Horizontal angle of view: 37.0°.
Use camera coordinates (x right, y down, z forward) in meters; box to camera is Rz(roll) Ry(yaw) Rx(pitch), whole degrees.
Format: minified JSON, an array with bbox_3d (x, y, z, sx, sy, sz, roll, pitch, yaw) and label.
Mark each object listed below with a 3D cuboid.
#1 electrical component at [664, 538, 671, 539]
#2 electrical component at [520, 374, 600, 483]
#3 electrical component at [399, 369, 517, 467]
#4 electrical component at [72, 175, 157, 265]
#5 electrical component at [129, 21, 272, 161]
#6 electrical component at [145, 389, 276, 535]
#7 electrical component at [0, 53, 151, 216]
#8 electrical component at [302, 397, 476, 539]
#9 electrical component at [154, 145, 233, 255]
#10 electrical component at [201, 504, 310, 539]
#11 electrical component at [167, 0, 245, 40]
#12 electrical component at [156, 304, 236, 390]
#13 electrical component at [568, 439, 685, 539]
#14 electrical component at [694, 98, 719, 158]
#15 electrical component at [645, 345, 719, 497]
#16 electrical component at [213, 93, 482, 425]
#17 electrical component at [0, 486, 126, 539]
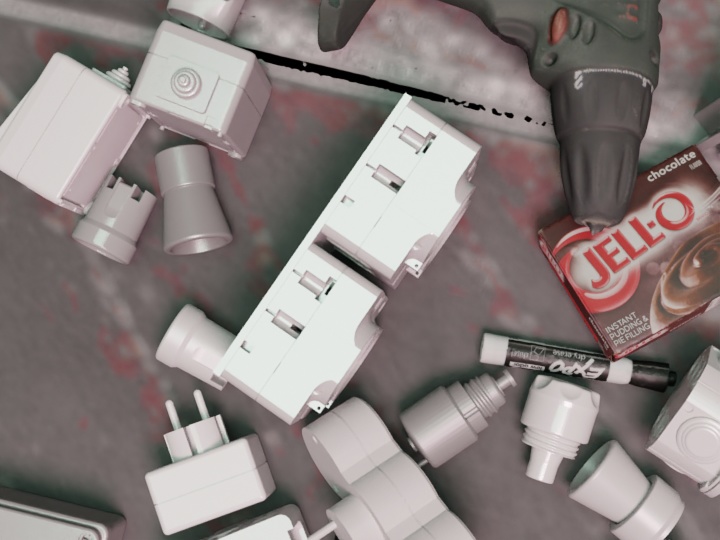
[{"bbox_3d":[0.184,0.217,0.633,0.062,0.061,0.096,-28,84,1],"label":"electrical component"},{"bbox_3d":[0.118,0.098,0.656,0.043,0.043,0.062,18,88,5],"label":"electrical component"},{"bbox_3d":[0.061,0.088,0.661,0.078,0.040,0.040,-34,84,0],"label":"electrical component"},{"bbox_3d":[-0.155,-0.032,0.684,0.040,0.040,0.046,25,81,5],"label":"electrical component"},{"bbox_3d":[-0.095,-0.113,0.658,0.062,0.096,0.061,21,87,4],"label":"electrical component"},{"bbox_3d":[-0.098,0.113,0.664,0.066,0.047,0.076,-20,84,1],"label":"electrical component"},{"bbox_3d":[-0.181,-0.092,0.678,0.061,0.061,0.096,31,88,5],"label":"electrical component"},{"bbox_3d":[0.005,0.145,0.627,0.074,0.052,0.138,-31,61,-18],"label":"electrical component"},{"bbox_3d":[-0.108,-0.046,0.682,0.044,0.044,0.065,-13,80,2],"label":"electrical component"},{"bbox_3d":[-0.073,0.182,0.653,0.089,0.055,0.050,-22,84,1],"label":"electrical component"},{"bbox_3d":[-0.106,-0.199,0.692,0.079,0.044,0.077,22,87,5],"label":"electrical component"},{"bbox_3d":[-0.098,0.049,0.674,0.046,0.040,0.040,30,88,0],"label":"electrical component"},{"bbox_3d":[0.161,0.137,0.649,0.055,0.045,0.045,40,89,5],"label":"electrical component"},{"bbox_3d":[0.248,-0.090,0.624,0.079,0.121,0.063,-38,87,0],"label":"electrical component"},{"bbox_3d":[0.210,0.088,0.634,0.051,0.080,0.080,33,88,10],"label":"electrical component"},{"bbox_3d":[0.000,0.000,0.639,0.060,0.105,0.186,34,88,5],"label":"electrical component"},{"bbox_3d":[-0.212,0.195,0.660,0.109,0.056,0.108,13,86,4],"label":"electrical component"}]
